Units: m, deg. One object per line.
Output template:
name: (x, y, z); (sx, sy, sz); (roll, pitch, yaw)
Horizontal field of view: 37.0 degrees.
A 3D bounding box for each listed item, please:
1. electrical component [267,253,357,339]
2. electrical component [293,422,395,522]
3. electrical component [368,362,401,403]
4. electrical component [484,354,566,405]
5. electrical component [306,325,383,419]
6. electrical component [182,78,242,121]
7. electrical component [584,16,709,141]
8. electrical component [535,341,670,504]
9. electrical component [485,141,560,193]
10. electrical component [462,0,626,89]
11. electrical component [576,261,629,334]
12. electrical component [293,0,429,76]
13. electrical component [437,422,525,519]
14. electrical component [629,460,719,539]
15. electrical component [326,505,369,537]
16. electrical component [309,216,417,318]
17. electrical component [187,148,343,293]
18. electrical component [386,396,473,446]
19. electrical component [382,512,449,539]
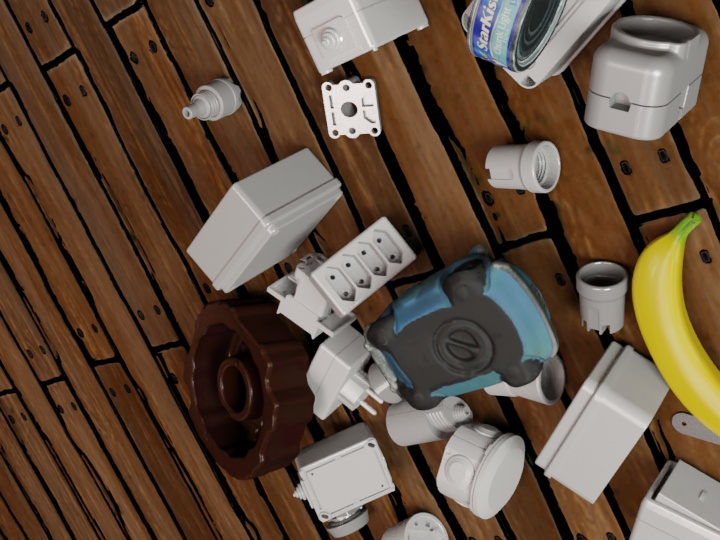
electrical component: (-0.042, 0.022, 1.022); (0.081, 0.042, 0.063); (34, 127, 17)
electrical component: (-0.023, 0.201, 1.072); (0.061, 0.096, 0.061); (-133, 21, -75)
electrical component: (0.044, 0.090, 0.997); (0.044, 0.044, 0.065); (51, 129, 2)
electrical component: (0.138, 0.092, 0.927); (0.065, 0.044, 0.044); (-1, 114, 42)
electrical component: (-0.010, 0.110, 1.044); (0.076, 0.047, 0.083); (38, 132, 14)
electrical component: (-0.138, -0.152, 0.980); (0.035, 0.061, 0.035); (18, 124, 29)
electrical component: (0.193, -0.133, 0.719); (0.054, 0.095, 0.059); (20, 125, 27)
electrical component: (0.198, 0.123, 0.874); (0.057, 0.078, 0.113); (33, 130, 14)
electrical component: (0.127, -0.080, 0.838); (0.046, 0.040, 0.040); (5, 118, 41)
electrical component: (0.137, -0.194, 0.753); (0.078, 0.057, 0.113); (46, 133, 6)
electrical component: (0.191, 0.022, 0.848); (0.040, 0.040, 0.046); (14, 128, 31)
electrical component: (-0.004, -0.196, 0.831); (0.062, 0.096, 0.061); (-16, 103, 42)
electrical component: (0.111, 0.179, 0.971); (0.051, 0.080, 0.080); (21, 126, 33)
electrical component: (0.278, 0.205, 0.870); (0.096, 0.062, 0.061); (24, 127, 25)
electrical component: (-0.021, 0.247, 1.132); (0.066, 0.048, 0.055); (-24, 91, 43)
electrical component: (0.000, 0.000, 0.962); (0.047, 0.083, 0.075); (51, 171, 1)
electrical component: (-0.086, -0.045, 0.971); (0.056, 0.109, 0.108); (49, 133, 7)
electrical component: (0.068, 0.137, 1.003); (0.081, 0.043, 0.043); (-18, 103, 42)
electrical component: (0.054, 0.278, 1.087); (0.055, 0.055, 0.047); (54, 137, -1)
